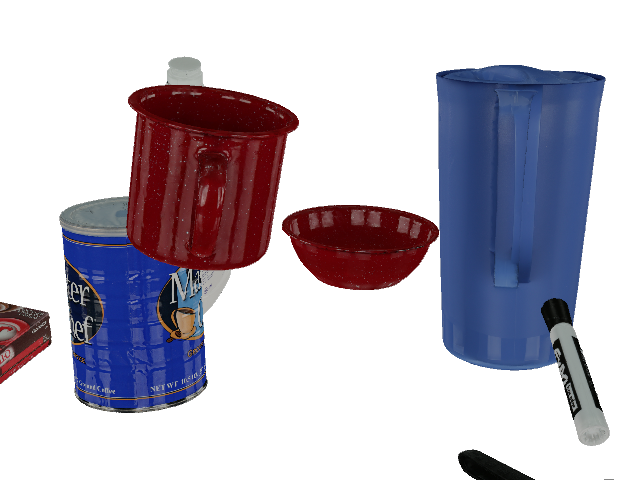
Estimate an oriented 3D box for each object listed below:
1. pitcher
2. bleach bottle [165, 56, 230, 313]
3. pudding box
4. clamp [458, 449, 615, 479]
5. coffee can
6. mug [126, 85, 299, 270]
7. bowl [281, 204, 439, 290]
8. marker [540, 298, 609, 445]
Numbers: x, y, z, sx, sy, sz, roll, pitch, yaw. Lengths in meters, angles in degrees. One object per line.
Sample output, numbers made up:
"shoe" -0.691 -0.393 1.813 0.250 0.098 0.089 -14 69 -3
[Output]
"pitcher" 0.156 -0.019 0.872 0.149 0.243 0.145 -9 17 -33
"bleach bottle" -0.123 -0.053 0.995 0.068 0.251 0.102 12 35 10
"pudding box" -0.312 0.088 0.948 0.114 0.039 0.090 8 24 20
"clamp" 0.194 0.239 0.860 0.210 0.036 0.164 1 34 24
"coffee can" -0.140 0.045 0.806 0.103 0.140 0.103 -1 15 0
"mug" -0.062 -0.030 0.582 0.093 0.081 0.117 5 21 -12
"bowl" 0.040 0.010 1.098 0.162 0.055 0.162 2 17 -1
"marker" 0.163 0.080 0.689 0.020 0.020 0.121 0 39 -3
